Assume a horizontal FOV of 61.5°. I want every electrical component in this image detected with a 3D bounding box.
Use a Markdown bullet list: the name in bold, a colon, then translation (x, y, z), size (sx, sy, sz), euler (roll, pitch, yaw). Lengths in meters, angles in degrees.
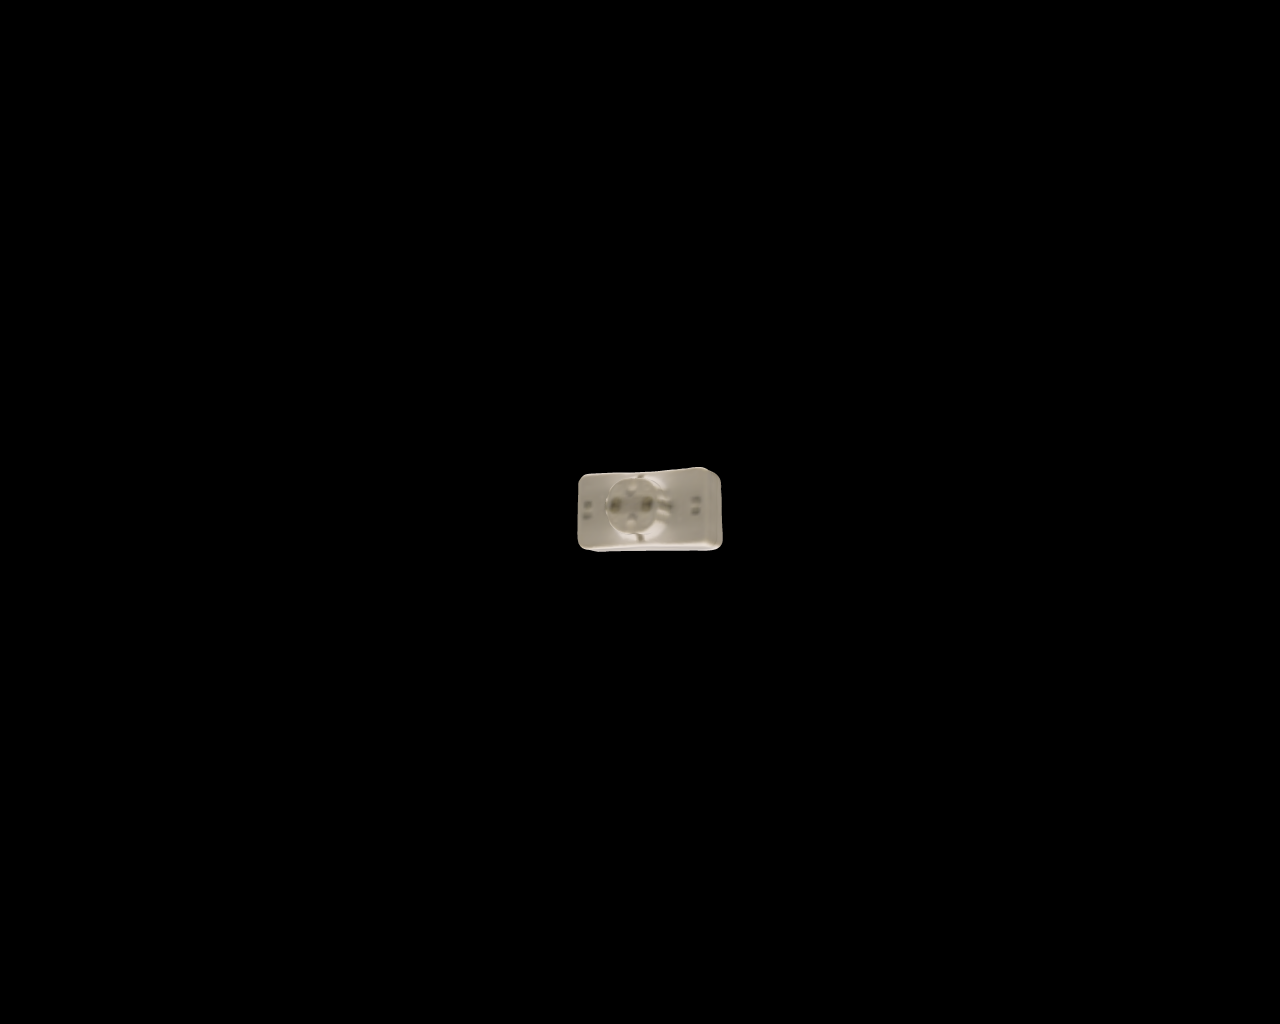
- **electrical component**: translation (0.001, -0.003, 0.650), size (0.083, 0.047, 0.075), euler (-2, -7, 18)
